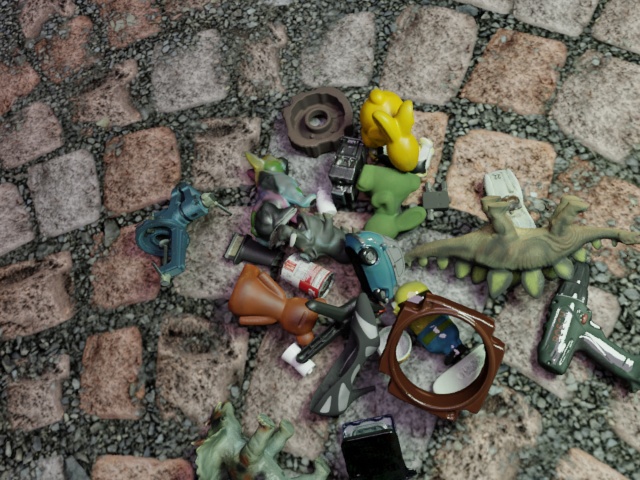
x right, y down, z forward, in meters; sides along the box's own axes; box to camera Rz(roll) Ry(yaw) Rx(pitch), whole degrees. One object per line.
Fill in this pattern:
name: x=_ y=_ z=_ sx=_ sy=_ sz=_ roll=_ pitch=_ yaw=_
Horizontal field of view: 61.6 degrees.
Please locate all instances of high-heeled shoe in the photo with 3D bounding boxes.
high-heeled shoe: x=0.039 y=0.227 z=1.050 sx=0.145 sy=0.086 sz=0.248 roll=-10 pitch=106 yaw=-15

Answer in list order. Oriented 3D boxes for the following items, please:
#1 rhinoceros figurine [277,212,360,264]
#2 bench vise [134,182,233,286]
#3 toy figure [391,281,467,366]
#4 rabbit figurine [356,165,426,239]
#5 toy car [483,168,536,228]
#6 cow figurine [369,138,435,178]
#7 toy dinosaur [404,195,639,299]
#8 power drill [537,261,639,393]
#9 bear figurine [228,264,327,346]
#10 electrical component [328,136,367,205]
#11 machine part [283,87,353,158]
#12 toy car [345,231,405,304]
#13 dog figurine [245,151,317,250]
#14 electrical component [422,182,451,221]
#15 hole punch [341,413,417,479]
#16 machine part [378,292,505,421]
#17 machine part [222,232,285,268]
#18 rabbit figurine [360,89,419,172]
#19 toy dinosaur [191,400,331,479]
rhinoceros figurine: x=-0.002 y=-0.003 z=1.153 sx=0.190 sy=0.073 sz=0.112 roll=18 pitch=89 yaw=-28
bench vise: x=-0.324 y=-0.008 z=1.209 sx=0.224 sy=0.128 sz=0.241 roll=-18 pitch=50 yaw=10
toy figure: x=0.222 y=0.164 z=1.088 sx=0.089 sy=0.082 sz=0.180 roll=-42 pitch=68 yaw=-3
rabbit figurine: x=0.151 y=-0.066 z=1.186 sx=0.159 sy=0.121 sz=0.170 roll=11 pitch=90 yaw=6
toy car: x=0.408 y=-0.059 z=1.152 sx=0.074 sy=0.056 sz=0.202 roll=-14 pitch=68 yaw=3
cow figurine: x=0.172 y=-0.194 z=1.238 sx=0.168 sy=0.068 sz=0.098 roll=14 pitch=79 yaw=15
toy dinosaur: x=0.366 y=0.014 z=1.068 sx=0.472 sy=0.105 sz=0.198 roll=0 pitch=103 yaw=25
power drill: x=0.541 y=0.176 z=1.032 sx=0.207 sy=0.086 sz=0.232 roll=30 pitch=79 yaw=14
bear figurine: x=-0.092 y=0.137 z=1.143 sx=0.196 sy=0.132 sz=0.120 roll=20 pitch=91 yaw=-7
electrical component: x=0.062 y=-0.149 z=1.211 sx=0.058 sy=0.114 sz=0.134 roll=13 pitch=71 yaw=15
machine part: x=-0.003 y=-0.287 z=1.305 sx=0.179 sy=0.056 sz=0.179 roll=-3 pitch=68 yaw=8
toy car: x=0.124 y=0.045 z=1.112 sx=0.103 sy=0.109 sz=0.161 roll=-27 pitch=103 yaw=-11
dog figurine: x=-0.120 y=-0.105 z=1.226 sx=0.191 sy=0.108 sz=0.219 roll=-37 pitch=63 yaw=-21
electrical component: x=0.261 y=-0.087 z=1.205 sx=0.063 sy=0.021 sz=0.094 roll=-2 pitch=69 yaw=8
hole punch: x=0.101 y=0.402 z=1.026 sx=0.142 sy=0.092 sz=0.115 roll=-13 pitch=99 yaw=2
machine part: x=0.223 y=0.214 z=0.996 sx=0.202 sy=0.087 sz=0.201 roll=22 pitch=97 yaw=9
machine part: x=-0.150 y=0.028 z=1.223 sx=0.139 sy=0.039 sz=0.084 roll=14 pitch=64 yaw=16
rabbit figurine: x=0.162 y=-0.229 z=1.129 sx=0.122 sy=0.162 sz=0.173 roll=-18 pitch=66 yaw=-3
toy dinosaur: x=-0.088 y=0.467 z=1.013 sx=0.192 sy=0.131 sz=0.405 roll=-46 pitch=74 yaw=4
